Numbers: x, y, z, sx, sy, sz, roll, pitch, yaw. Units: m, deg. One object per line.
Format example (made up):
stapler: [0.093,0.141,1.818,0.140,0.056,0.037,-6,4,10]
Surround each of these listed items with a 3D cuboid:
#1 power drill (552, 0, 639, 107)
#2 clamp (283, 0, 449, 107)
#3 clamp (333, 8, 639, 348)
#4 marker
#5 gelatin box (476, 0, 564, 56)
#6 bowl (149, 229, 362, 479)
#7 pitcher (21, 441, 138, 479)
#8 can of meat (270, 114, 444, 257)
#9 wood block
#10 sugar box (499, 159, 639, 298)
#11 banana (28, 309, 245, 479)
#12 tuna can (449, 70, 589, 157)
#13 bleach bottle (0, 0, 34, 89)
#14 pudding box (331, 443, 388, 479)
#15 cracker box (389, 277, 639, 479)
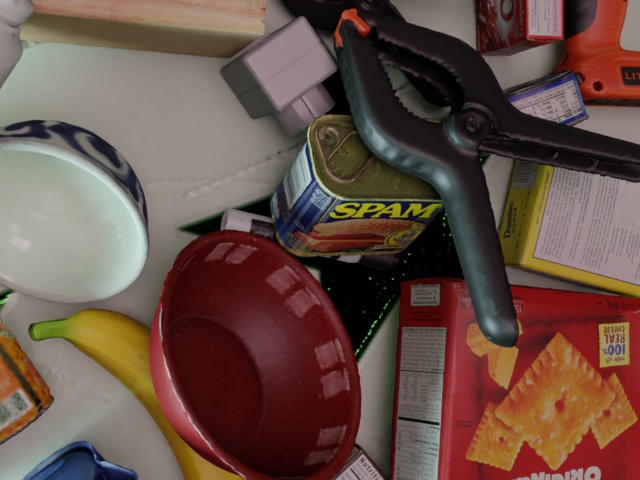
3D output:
power drill: [0.225,-0.187,0.740,0.184,0.057,0.187,-2,90,-13]
clamp: [0.043,-0.163,0.665,0.171,0.039,0.120,26,123,-15]
clamp: [0.082,-0.050,0.616,0.210,0.036,0.164,38,64,4]
marker: [-0.005,0.001,0.693,0.121,0.020,0.020,13,88,-17]
gelatin box: [0.129,-0.170,0.701,0.030,0.073,0.089,-2,93,-17]
bowl: [-0.048,0.077,0.641,0.161,0.055,0.162,29,47,-36]
pitcher: [-0.104,0.247,0.625,0.242,0.149,0.145,46,64,-17]
can of meat: [0.027,-0.031,0.659,0.102,0.084,0.057,0,64,-23]
wood block: [-0.139,-0.163,0.609,0.205,0.091,0.090,2,90,-17]
sugar box: [0.216,-0.007,0.749,0.176,0.048,0.093,15,87,-21]
banana: [-0.095,0.110,0.653,0.198,0.037,0.069,52,56,-10]
tuna can: [0.129,-0.082,0.697,0.086,0.086,0.034,-21,97,-16]
bleach bottle: [-0.229,-0.035,0.538,0.068,0.102,0.251,38,104,-18]
pudding box: [0.008,0.200,0.695,0.113,0.039,0.090,-41,104,-15]
cracker box: [0.131,0.137,0.692,0.164,0.072,0.214,7,83,-27]
